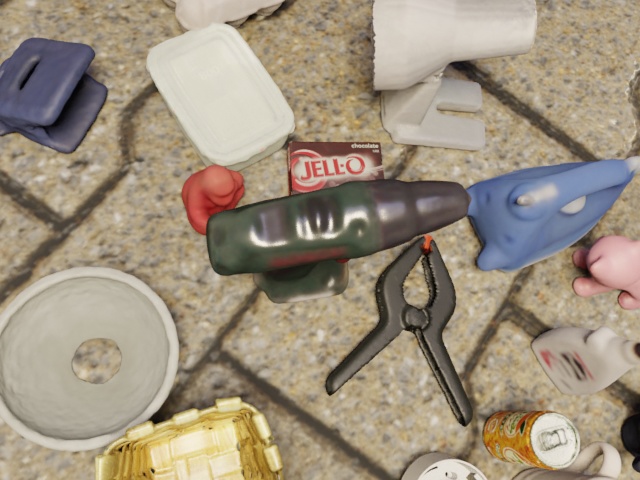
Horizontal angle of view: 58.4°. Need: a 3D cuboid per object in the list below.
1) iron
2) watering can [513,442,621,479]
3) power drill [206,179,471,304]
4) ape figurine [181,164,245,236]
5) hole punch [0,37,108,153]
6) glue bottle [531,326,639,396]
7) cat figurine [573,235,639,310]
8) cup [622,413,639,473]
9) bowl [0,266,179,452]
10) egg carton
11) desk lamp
[{"bbox_3d":[0.293,-0.056,0.674,0.259,0.141,0.118,-20,78,-17],"label":"iron"},{"bbox_3d":[0.261,0.282,0.535,0.101,0.194,0.173,0,73,-12],"label":"watering can"},{"bbox_3d":[0.005,0.002,0.560,0.230,0.208,0.075,-8,75,-14],"label":"power drill"},{"bbox_3d":[-0.112,-0.050,0.613,0.078,0.092,0.076,-41,84,-20],"label":"ape figurine"},{"bbox_3d":[-0.297,-0.161,0.609,0.101,0.091,0.109,22,70,-4],"label":"hole punch"},{"bbox_3d":[0.295,0.123,0.602,0.037,0.173,0.078,-33,82,-19],"label":"glue bottle"},{"bbox_3d":[0.360,0.032,0.674,0.128,0.117,0.067,12,71,-8],"label":"cat figurine"},{"bbox_3d":[0.372,0.225,0.629,0.118,0.095,0.091,-20,78,-17],"label":"cup"},{"bbox_3d":[-0.219,0.113,0.549,0.167,0.074,0.167,3,72,-11],"label":"bowl"},{"bbox_3d":[-0.120,-0.313,0.704,0.150,0.069,0.107,-31,81,-19],"label":"egg carton"},{"bbox_3d":[0.131,-0.201,0.646,0.203,0.213,0.118,3,72,-11],"label":"desk lamp"}]
